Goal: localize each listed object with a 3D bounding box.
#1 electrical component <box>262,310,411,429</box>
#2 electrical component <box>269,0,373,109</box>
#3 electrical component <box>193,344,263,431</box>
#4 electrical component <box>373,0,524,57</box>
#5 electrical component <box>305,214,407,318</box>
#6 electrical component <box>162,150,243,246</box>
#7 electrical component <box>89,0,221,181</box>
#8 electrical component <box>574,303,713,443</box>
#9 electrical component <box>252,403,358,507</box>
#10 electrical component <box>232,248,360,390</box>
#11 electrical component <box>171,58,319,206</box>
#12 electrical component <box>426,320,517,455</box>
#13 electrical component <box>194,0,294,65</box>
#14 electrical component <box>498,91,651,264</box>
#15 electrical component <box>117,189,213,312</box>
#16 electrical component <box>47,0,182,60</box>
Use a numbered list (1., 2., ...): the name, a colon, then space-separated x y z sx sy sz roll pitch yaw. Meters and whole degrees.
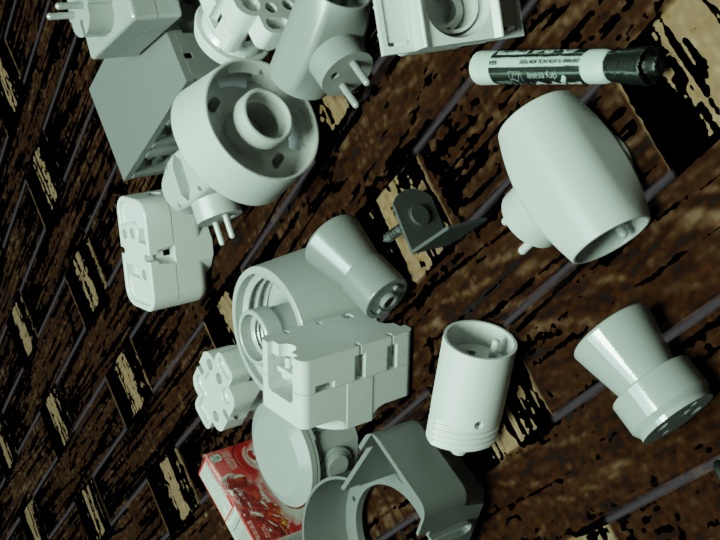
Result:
1. electrical component: -0.015 0.067 0.707 0.050 0.089 0.055 25 121 48
2. electrical component: -0.017 -0.137 0.679 0.079 0.044 0.077 57 141 25
3. electrical component: -0.091 0.088 0.848 0.058 0.057 0.078 56 140 26
4. electrical component: 0.037 -0.178 0.573 0.063 0.079 0.121 -163 63 -75
5. electrical component: 0.000 0.000 0.707 0.065 0.044 0.044 47 136 28
6. electrical component: -0.116 -0.059 0.844 0.077 0.043 0.079 -28 79 54
7. electrical component: -0.149 -0.147 0.844 0.150 0.062 0.089 -41 68 52
8. electrical component: 0.139 0.051 0.527 0.055 0.045 0.045 57 140 25
9. electrical component: -0.042 0.131 0.799 0.080 0.051 0.080 23 119 49
10. electrical component: -0.052 0.042 0.775 0.108 0.060 0.108 23 119 49
11. electrical component: -0.079 -0.094 0.738 0.064 0.099 0.099 -28 78 48
12. electrical component: 0.065 0.075 0.639 0.043 0.043 0.081 36 129 42
13. electrical component: -0.081 -0.177 0.743 0.057 0.058 0.078 -45 64 47
14. electrical component: 0.099 -0.037 0.552 0.077 0.044 0.079 63 143 19
15. electrical component: -0.164 -0.019 0.910 0.054 0.059 0.095 15 114 51
16. electrical component: -0.180 -0.182 0.751 0.083 0.076 0.047 -18 87 55
